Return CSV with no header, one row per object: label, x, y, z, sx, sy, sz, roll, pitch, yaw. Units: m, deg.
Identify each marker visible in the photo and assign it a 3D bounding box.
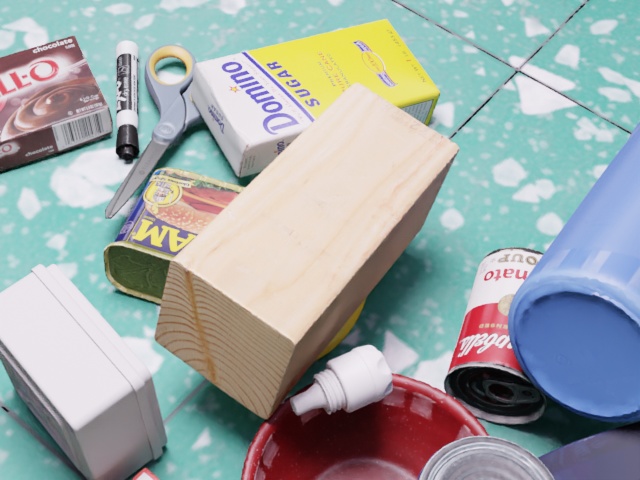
marker,-0.156,-0.113,0.865,0.020,0.020,0.121,-3,54,-6

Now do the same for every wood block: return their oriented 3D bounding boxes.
wood block,-0.005,0.001,0.688,0.090,0.091,0.205,34,51,11

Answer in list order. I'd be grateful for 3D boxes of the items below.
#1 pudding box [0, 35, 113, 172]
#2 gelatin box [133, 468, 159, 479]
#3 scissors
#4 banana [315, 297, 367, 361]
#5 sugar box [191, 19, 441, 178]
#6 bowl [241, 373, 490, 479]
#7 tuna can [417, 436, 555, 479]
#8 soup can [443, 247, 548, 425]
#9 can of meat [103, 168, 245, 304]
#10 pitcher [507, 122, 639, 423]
pudding box,-0.231,-0.107,0.844,0.113,0.039,0.090,-19,57,-16
gelatin box,-0.099,0.192,0.638,0.089,0.030,0.073,35,61,21
scissors,-0.132,-0.096,0.840,0.096,0.016,0.201,34,51,15
banana,0.005,0.016,0.767,0.069,0.037,0.197,16,54,4
sugar box,-0.004,-0.116,0.847,0.176,0.048,0.093,-17,59,-26
bowl,0.032,0.163,0.650,0.162,0.055,0.162,2,54,-2
tuna can,0.093,0.155,0.603,0.086,0.034,0.086,1,54,-2
soup can,0.129,0.064,0.722,0.068,0.068,0.102,16,54,9
can of meat,-0.090,0.001,0.762,0.102,0.057,0.084,17,52,7
pitcher,0.227,0.018,0.697,0.149,0.145,0.242,29,44,21
